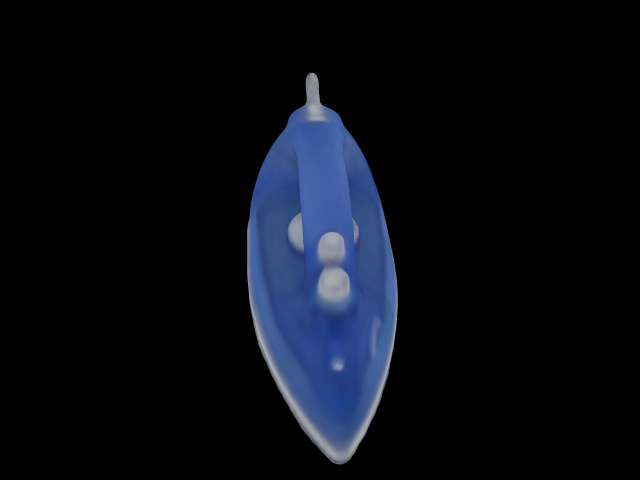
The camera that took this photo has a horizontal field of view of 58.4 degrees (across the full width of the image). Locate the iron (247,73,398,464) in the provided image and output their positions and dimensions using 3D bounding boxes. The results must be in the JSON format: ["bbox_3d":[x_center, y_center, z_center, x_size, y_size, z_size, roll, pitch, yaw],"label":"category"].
[{"bbox_3d":[0.004,0.001,0.400,0.118,0.141,0.258,-4,43,-4],"label":"iron"}]
